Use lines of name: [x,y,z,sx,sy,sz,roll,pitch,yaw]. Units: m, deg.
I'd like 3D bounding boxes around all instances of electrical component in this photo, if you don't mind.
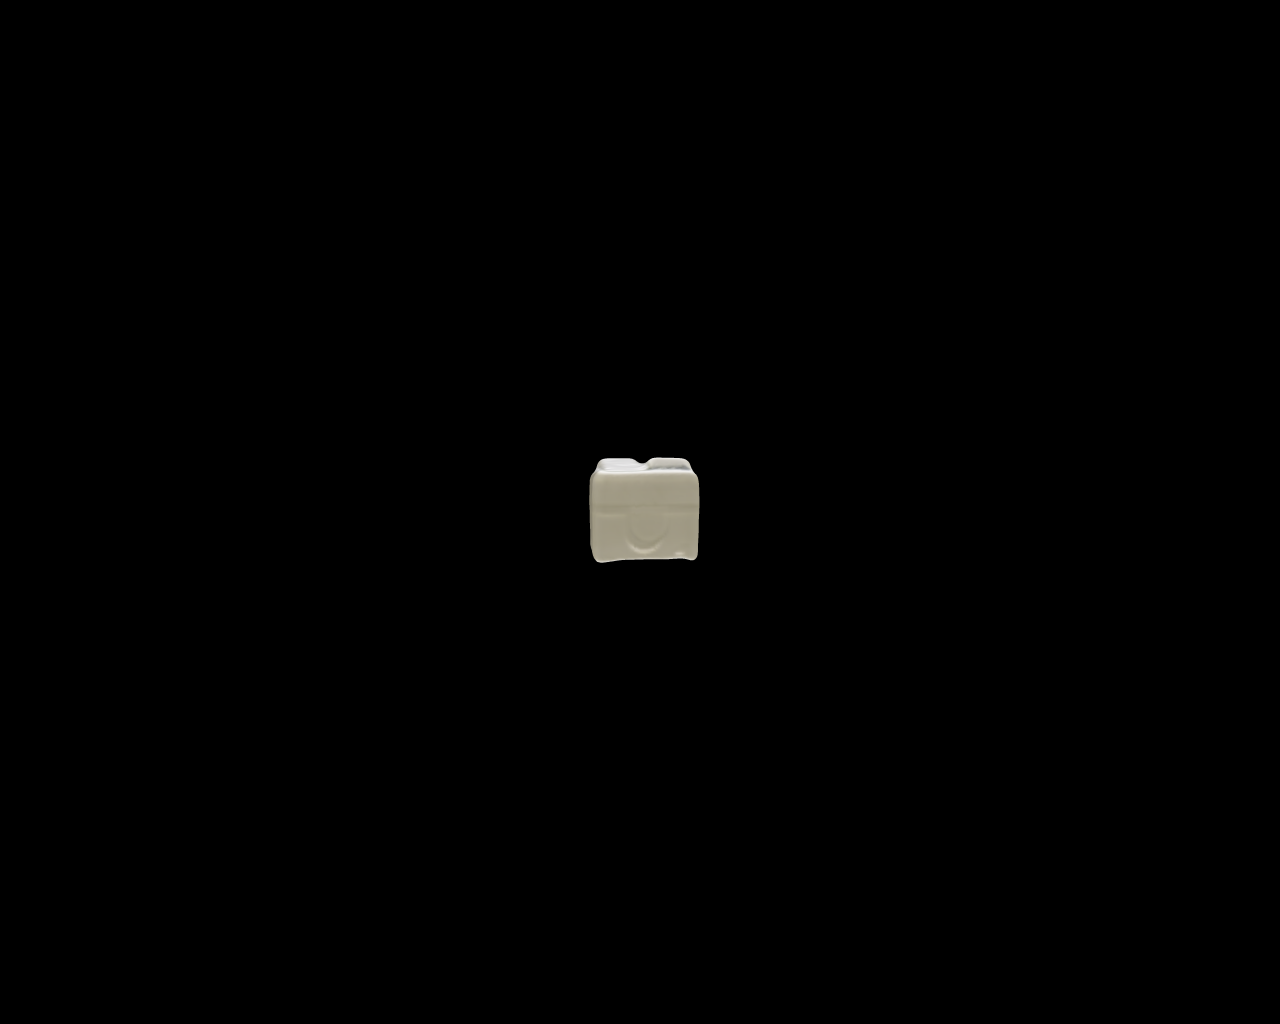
electrical component: [0.001,-0.003,0.650,0.062,0.061,0.096,0,2,-4]
